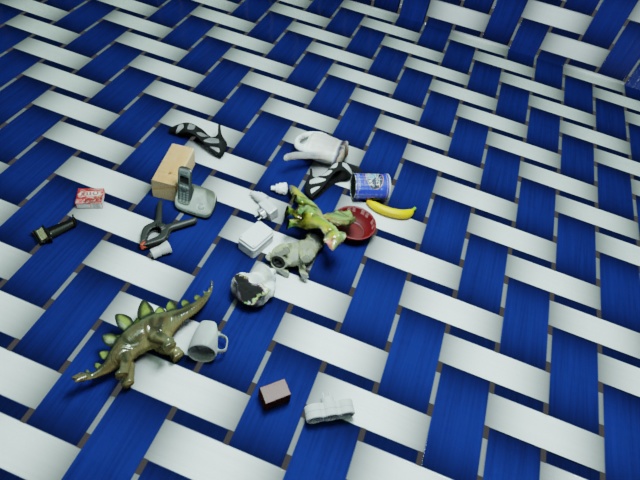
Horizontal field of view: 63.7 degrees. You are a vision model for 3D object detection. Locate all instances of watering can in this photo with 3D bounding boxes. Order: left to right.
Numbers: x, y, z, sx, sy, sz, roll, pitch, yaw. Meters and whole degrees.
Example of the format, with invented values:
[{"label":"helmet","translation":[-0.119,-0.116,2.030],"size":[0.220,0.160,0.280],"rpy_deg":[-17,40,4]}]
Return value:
[{"label":"watering can","translation":[-0.006,-0.357,2.071],"size":[0.225,0.102,0.355],"rpy_deg":[19,33,7]}]

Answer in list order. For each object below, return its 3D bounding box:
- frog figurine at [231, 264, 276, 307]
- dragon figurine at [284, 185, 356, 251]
[{"label":"frog figurine","translation":[-0.207,0.141,1.654],"size":[0.137,0.121,0.161],"rpy_deg":[8,13,7]},{"label":"dragon figurine","translation":[0.006,-0.092,1.820],"size":[0.242,0.120,0.419],"rpy_deg":[12,29,-11]}]
